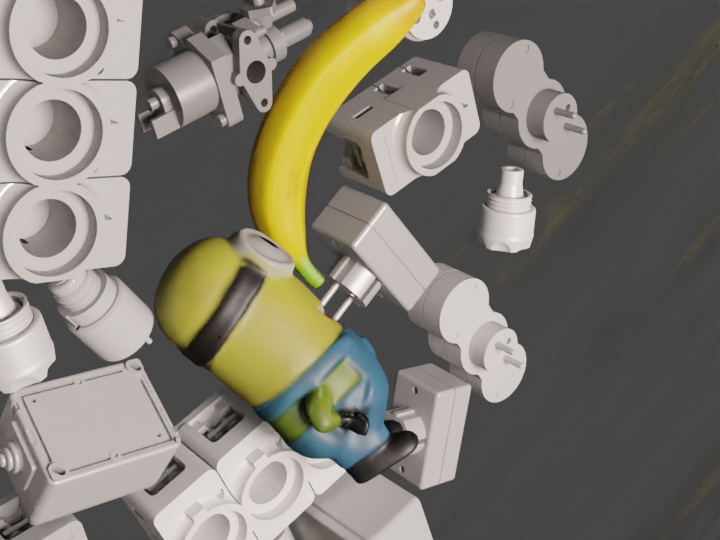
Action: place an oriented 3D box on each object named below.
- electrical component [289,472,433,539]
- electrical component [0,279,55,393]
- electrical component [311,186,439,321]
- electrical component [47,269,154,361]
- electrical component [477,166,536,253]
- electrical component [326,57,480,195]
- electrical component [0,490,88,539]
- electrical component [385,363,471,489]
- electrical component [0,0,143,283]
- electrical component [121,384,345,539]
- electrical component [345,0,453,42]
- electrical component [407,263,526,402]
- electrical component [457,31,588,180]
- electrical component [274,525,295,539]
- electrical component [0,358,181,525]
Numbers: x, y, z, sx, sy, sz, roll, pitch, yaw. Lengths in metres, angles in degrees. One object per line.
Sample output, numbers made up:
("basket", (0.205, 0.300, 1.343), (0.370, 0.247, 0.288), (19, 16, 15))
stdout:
("electrical component", (0.000, 0.193, 0.783), (0.056, 0.109, 0.108), (-39, 131, -26))
("electrical component", (-0.192, 0.031, 0.576), (0.043, 0.043, 0.062), (-31, 126, -29))
("electrical component", (0.000, 0.000, 0.736), (0.075, 0.047, 0.083), (-52, 135, -11))
("electrical component", (-0.151, 0.019, 0.609), (0.040, 0.040, 0.078), (-50, 134, -14))
("electrical component", (0.113, -0.047, 0.822), (0.043, 0.043, 0.062), (-14, 117, -38))
("electrical component", (0.032, -0.096, 0.715), (0.089, 0.056, 0.050), (-37, 131, -24))
("electrical component", (-0.224, 0.202, 0.612), (0.150, 0.062, 0.089), (-29, 127, -30))
("electrical component", (0.038, 0.123, 0.828), (0.076, 0.047, 0.083), (-8, 114, -40))
("electrical component", (-0.164, -0.075, 0.538), (0.089, 0.062, 0.150), (-8, 114, -40))
("electrical component", (-0.074, 0.132, 0.718), (0.150, 0.062, 0.089), (-40, 131, -22))
("electrical component", (0.024, -0.169, 0.674), (0.045, 0.055, 0.045), (-19, 121, -36))
("electrical component", (0.096, 0.056, 0.831), (0.052, 0.074, 0.138), (-49, 134, -14))
("electrical component", (0.133, -0.114, 0.786), (0.052, 0.074, 0.138), (-55, 135, -9))
("electrical component", (-0.060, 0.210, 0.783), (0.044, 0.044, 0.065), (-36, 125, -26))
("electrical component", (-0.163, 0.100, 0.612), (0.096, 0.061, 0.061), (-13, 150, -39))
